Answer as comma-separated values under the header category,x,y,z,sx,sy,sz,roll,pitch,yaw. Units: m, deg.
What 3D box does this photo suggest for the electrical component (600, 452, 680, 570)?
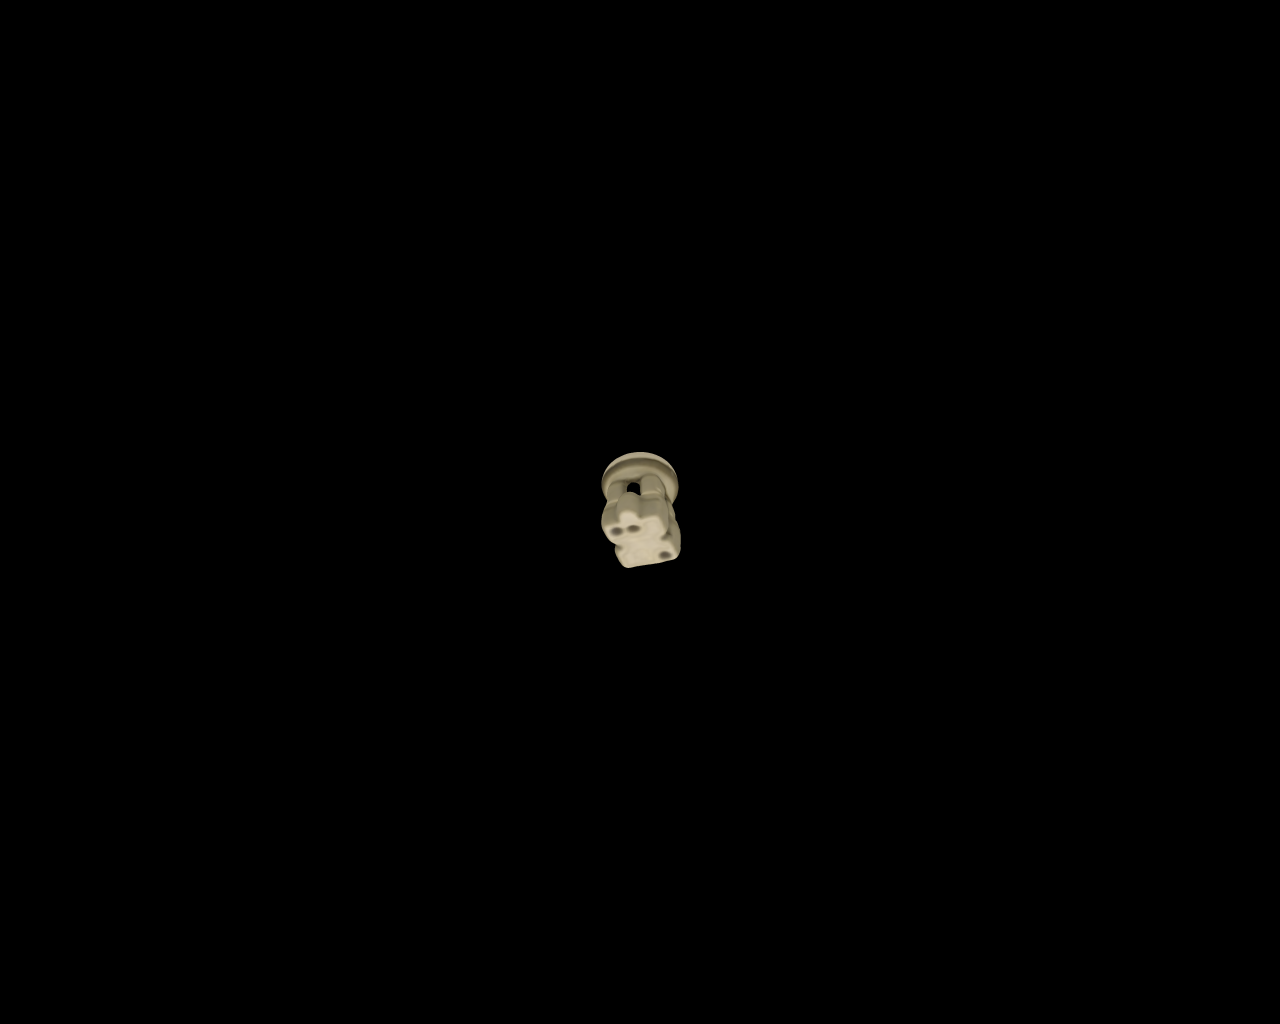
category,x,y,z,sx,sy,sz,roll,pitch,yaw
electrical component,0.001,-0.003,0.650,0.048,0.055,0.066,-11,-43,12
